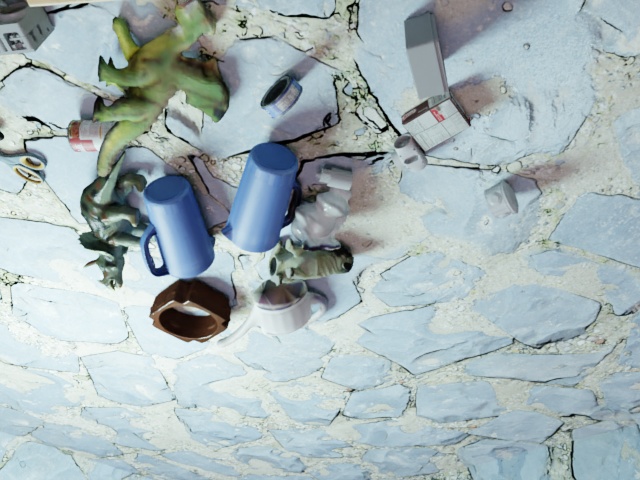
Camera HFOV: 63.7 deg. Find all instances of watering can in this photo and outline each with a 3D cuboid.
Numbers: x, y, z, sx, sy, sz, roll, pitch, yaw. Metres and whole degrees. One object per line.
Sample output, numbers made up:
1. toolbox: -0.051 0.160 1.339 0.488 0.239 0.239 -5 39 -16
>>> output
1. watering can: -0.145 0.214 1.479 0.348 0.106 0.219 -16 -42 -8

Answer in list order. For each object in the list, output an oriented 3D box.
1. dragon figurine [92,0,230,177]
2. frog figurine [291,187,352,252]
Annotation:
1. dragon figurine: -0.295 -0.274 0.990 0.242 0.401 0.125 8 41 -19
2. frog figurine: 0.004 -0.062 1.223 0.137 0.158 0.124 6 13 -26
